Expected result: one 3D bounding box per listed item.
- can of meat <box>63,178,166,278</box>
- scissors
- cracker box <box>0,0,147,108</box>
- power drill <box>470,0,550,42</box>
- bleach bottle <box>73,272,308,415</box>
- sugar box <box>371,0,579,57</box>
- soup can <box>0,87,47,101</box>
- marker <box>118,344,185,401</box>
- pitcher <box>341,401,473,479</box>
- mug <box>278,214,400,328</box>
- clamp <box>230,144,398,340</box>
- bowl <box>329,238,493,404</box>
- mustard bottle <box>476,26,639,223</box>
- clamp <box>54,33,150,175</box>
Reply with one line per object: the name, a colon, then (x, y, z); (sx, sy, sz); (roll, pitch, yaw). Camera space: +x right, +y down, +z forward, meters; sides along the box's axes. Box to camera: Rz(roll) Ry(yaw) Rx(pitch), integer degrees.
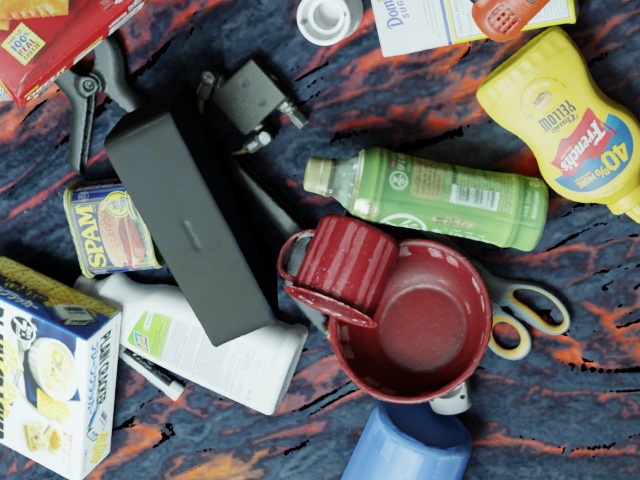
can of meat: (-0.209, -0.015, 1.112); (0.084, 0.057, 0.102); (-6, 110, 14)
scissors: (0.151, 0.050, 1.064); (0.202, 0.016, 0.096); (28, 115, 3)
cracker box: (-0.288, -0.257, 0.986); (0.164, 0.072, 0.213); (-43, 98, -12)
power drill: (0.142, -0.272, 0.845); (0.187, 0.057, 0.185); (36, 122, -12)
bleach bottle: (-0.145, 0.091, 1.134); (0.251, 0.068, 0.103); (23, 114, 8)
sugar box: (0.134, -0.225, 0.945); (0.176, 0.048, 0.093); (-6, 111, 20)
soup can: (-0.327, -0.168, 1.047); (0.069, 0.102, 0.068); (26, 122, 53)
marker: (-0.203, 0.136, 1.190); (0.121, 0.020, 0.020); (38, 115, -2)
pitcher: (0.080, 0.291, 1.127); (0.145, 0.149, 0.243); (28, 113, 20)
mug: (0.015, 0.024, 1.007); (0.117, 0.093, 0.081); (16, 77, 29)
clamp: (-0.007, 0.001, 1.071); (0.164, 0.036, 0.210); (3, 114, 4)
bowl: (0.093, 0.082, 1.040); (0.162, 0.055, 0.162); (-6, 73, 19)
mustard bottle: (0.235, -0.092, 0.963); (0.096, 0.058, 0.191); (-39, 98, 22)
clamp: (-0.214, -0.155, 1.068); (0.120, 0.039, 0.171); (-11, 110, 5)
